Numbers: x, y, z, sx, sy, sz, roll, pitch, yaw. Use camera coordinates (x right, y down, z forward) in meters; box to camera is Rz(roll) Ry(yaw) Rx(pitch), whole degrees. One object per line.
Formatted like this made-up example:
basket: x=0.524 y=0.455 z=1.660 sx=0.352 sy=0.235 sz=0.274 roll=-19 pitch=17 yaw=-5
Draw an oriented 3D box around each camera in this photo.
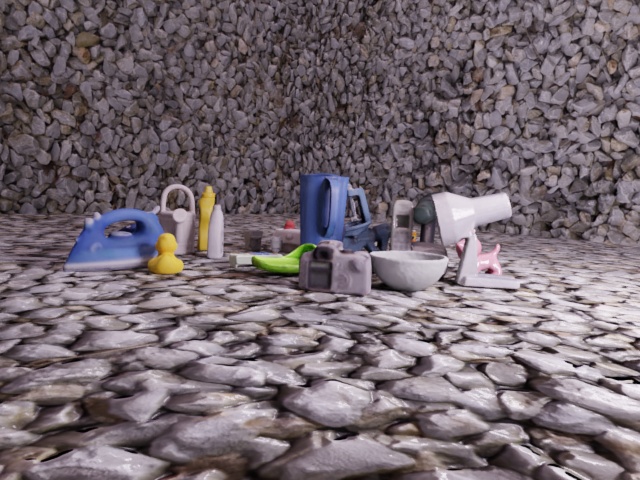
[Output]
camera: x=0.042 y=0.050 z=1.172 sx=0.143 sy=0.101 sz=0.137 roll=4 pitch=6 yaw=17

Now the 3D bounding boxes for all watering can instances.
watering can: x=-0.396 y=-0.059 z=1.606 sx=0.101 sy=0.194 sz=0.172 roll=-2 pitch=7 yaw=-40

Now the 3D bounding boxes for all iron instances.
iron: x=-0.463 y=-0.008 z=1.312 sx=0.118 sy=0.141 sz=0.259 roll=7 pitch=7 yaw=35

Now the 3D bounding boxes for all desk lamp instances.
desk lamp: x=0.348 y=-0.004 z=1.299 sx=0.203 sy=0.213 sz=0.118 roll=3 pitch=6 yaw=8

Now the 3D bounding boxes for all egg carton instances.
egg carton: x=-0.073 y=0.004 z=1.769 sx=0.150 sy=0.069 sz=0.107 roll=5 pitch=6 yaw=25

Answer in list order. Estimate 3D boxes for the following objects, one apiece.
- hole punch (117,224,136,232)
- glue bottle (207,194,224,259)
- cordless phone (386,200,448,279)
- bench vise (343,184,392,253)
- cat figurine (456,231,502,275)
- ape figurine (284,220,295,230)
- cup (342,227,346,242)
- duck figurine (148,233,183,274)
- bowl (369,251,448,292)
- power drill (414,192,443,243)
hole punch: x=-0.495 y=-0.001 z=1.494 sx=0.100 sy=0.091 sz=0.109 roll=6 pitch=6 yaw=32
glue bottle: x=-0.280 y=-0.037 z=1.549 sx=0.037 sy=0.173 sz=0.078 roll=3 pitch=5 yaw=-1
cordless phone: x=0.230 y=0.000 z=1.353 sx=0.147 sy=0.185 sz=0.094 roll=3 pitch=5 yaw=1
bench vise: x=0.132 y=-0.062 z=1.772 sx=0.208 sy=0.220 sz=0.121 roll=-1 pitch=6 yaw=-31
cat figurine: x=0.394 y=0.033 z=1.441 sx=0.128 sy=0.118 sz=0.067 roll=2 pitch=6 yaw=-6
ape figurine: x=-0.103 y=-0.018 z=1.870 sx=0.077 sy=0.092 sz=0.076 roll=4 pitch=6 yaw=11
cup: x=0.015 y=0.006 z=1.660 sx=0.118 sy=0.095 sz=0.091 roll=1 pitch=6 yaw=-16
duck figurine: x=-0.344 y=0.029 z=1.279 sx=0.078 sy=0.086 sz=0.104 roll=1 pitch=6 yaw=-14
bowl: x=0.183 y=0.067 z=1.201 sx=0.167 sy=0.075 sz=0.167 roll=3 pitch=5 yaw=0
power drill: x=0.311 y=-0.033 z=1.625 sx=0.075 sy=0.208 sz=0.230 roll=5 pitch=6 yaw=23
